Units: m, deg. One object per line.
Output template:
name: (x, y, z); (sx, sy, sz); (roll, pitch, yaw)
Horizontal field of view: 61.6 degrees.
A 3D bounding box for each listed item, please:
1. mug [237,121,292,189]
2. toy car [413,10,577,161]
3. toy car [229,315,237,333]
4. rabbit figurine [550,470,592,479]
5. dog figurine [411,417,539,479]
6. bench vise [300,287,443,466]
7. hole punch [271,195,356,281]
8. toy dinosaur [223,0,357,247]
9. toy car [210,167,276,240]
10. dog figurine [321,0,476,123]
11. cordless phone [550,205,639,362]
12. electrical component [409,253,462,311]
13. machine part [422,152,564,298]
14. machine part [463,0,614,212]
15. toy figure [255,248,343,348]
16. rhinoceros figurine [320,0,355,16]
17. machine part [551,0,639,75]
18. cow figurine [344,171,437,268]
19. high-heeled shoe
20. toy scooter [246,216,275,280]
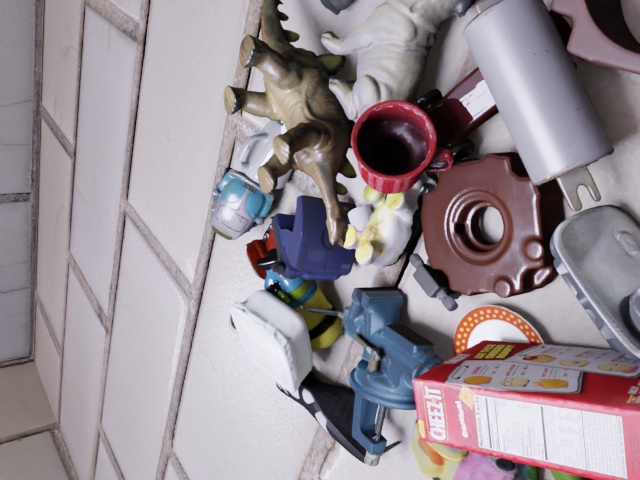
mug: (-0.085, -0.155, 0.912); (0.081, 0.109, 0.107); (51, 120, 41)
toy car: (0.191, -0.169, 0.604); (0.202, 0.053, 0.089); (-39, 75, 41)
toy car: (-0.098, 0.158, 0.996); (0.202, 0.073, 0.056); (4, 95, 51)
rabbit figurine: (0.283, 0.263, 0.517); (0.159, 0.121, 0.170); (63, 153, 12)
dog figurine: (0.194, 0.326, 0.642); (0.192, 0.108, 0.219); (13, 108, 45)
bench vise: (0.078, 0.193, 0.756); (0.224, 0.129, 0.240); (22, 108, 50)
hole punch: (-0.002, -0.002, 0.815); (0.092, 0.142, 0.116); (-37, 56, 43)
toy dinosaur: (-0.029, -0.205, 0.753); (0.105, 0.198, 0.471); (-40, 62, 46)
toy car: (-0.156, -0.053, 0.973); (0.109, 0.103, 0.161); (35, 154, -9)
dog figurine: (0.112, -0.229, 0.647); (0.191, 0.121, 0.172); (-22, 89, 44)
cordless phone: (0.254, 0.033, 0.453); (0.089, 0.184, 0.147); (-36, 67, 23)
electrical component: (0.153, 0.054, 0.679); (0.021, 0.063, 0.094); (-58, 43, 26)
machine part: (0.195, -0.017, 0.624); (0.180, 0.056, 0.179); (9, 102, 51)
machine part: (0.207, -0.143, 0.513); (0.079, 0.079, 0.243); (-28, 85, 49)
toy figure: (-0.031, 0.096, 0.855); (0.089, 0.082, 0.180); (10, 131, 57)
rhinoceros figurine: (0.000, -0.415, 0.793); (0.190, 0.073, 0.112); (60, 147, 22)
machine part: (0.311, -0.228, 0.425); (0.201, 0.087, 0.201); (37, 121, 41)
cow figurine: (0.106, -0.042, 0.714); (0.068, 0.098, 0.167); (40, 106, 44)
high-heeled shoe: (-0.006, 0.285, 0.902); (0.249, 0.086, 0.145); (59, 137, 35)
toy scooter: (-0.077, 0.021, 0.948); (0.135, 0.075, 0.183); (51, 135, 29)
